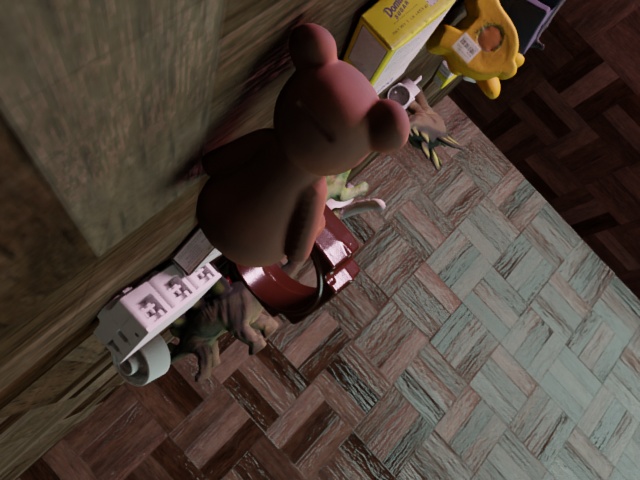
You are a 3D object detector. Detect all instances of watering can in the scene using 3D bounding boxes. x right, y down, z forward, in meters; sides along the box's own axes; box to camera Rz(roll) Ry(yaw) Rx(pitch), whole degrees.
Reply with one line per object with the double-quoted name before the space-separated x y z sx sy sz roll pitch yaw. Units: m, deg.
"watering can" 0.004 -0.062 1.240 0.226 0.102 0.350 -41 -156 -9

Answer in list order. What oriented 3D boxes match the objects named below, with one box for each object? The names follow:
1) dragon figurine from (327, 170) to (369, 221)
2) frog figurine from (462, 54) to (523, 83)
"dragon figurine" -0.036 -0.088 1.051 0.409 0.123 0.241 -45 162 5
"frog figurine" 0.401 -0.440 1.211 0.157 0.137 0.125 79 27 -68
